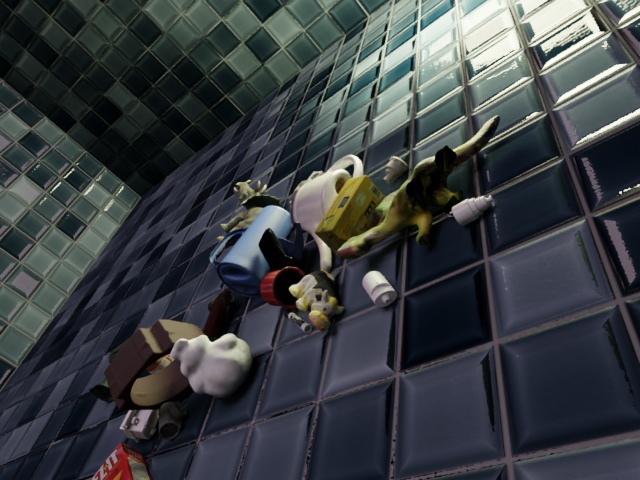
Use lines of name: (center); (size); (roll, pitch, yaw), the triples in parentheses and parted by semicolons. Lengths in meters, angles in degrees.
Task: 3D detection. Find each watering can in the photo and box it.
watering can: (0.004, -0.065, 1.298); (0.222, 0.103, 0.354); (-16, 47, 49)

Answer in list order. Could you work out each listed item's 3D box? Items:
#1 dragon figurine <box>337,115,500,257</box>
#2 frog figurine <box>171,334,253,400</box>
dragon figurine: (0.193, -0.102, 1.075); (0.415, 0.121, 0.242); (-45, 15, -19)
frog figurine: (-0.225, 0.252, 1.080); (0.138, 0.157, 0.123); (-49, 24, -7)
